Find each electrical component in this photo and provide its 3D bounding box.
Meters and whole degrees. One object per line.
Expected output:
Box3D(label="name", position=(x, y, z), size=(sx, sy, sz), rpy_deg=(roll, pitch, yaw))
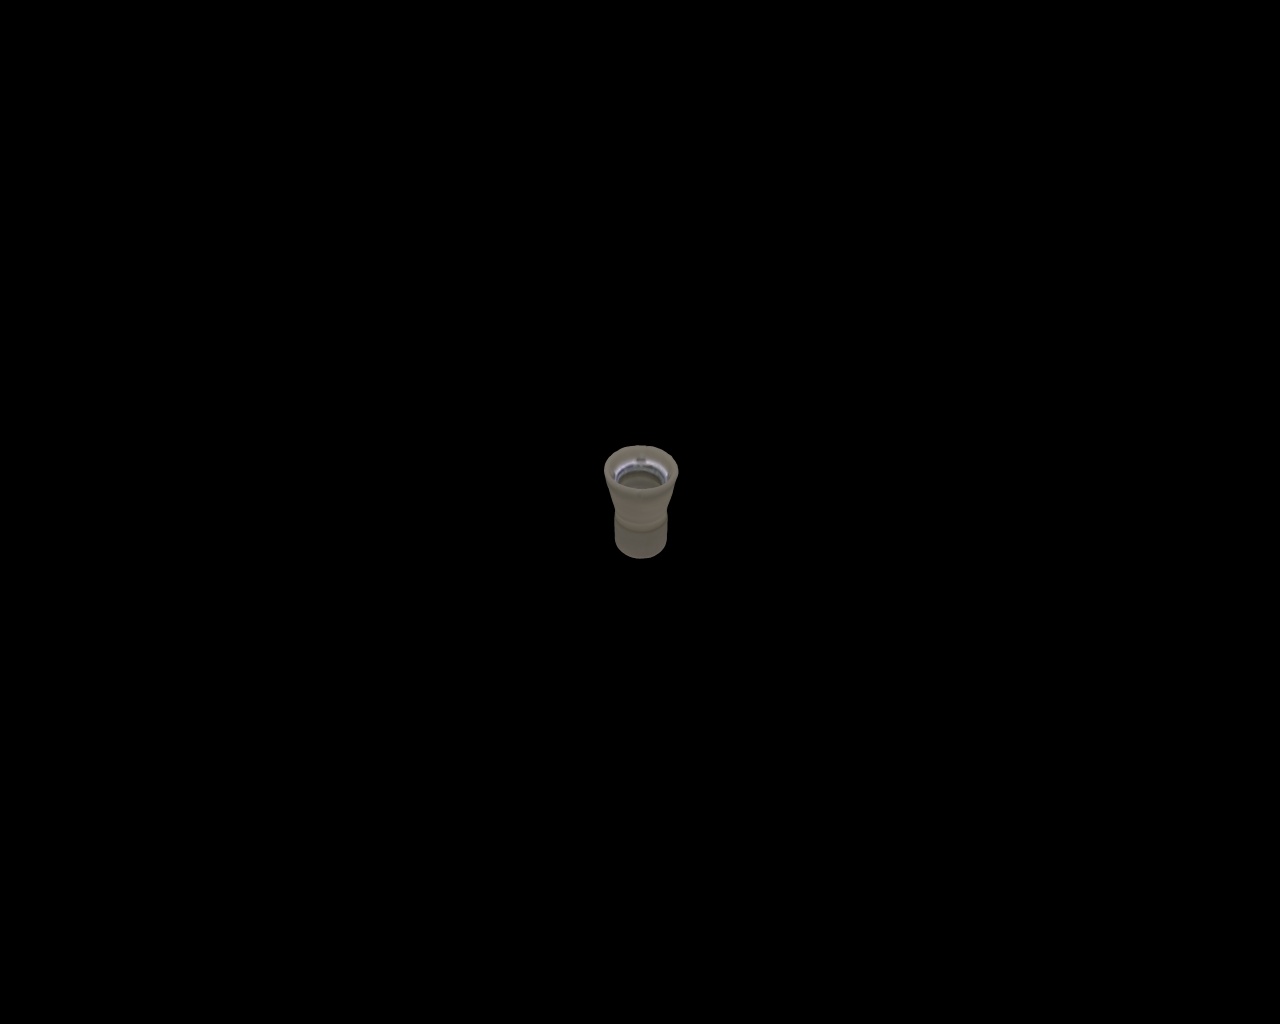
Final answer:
Box3D(label="electrical component", position=(0.001, -0.003, 0.650), size=(0.044, 0.065, 0.044), rpy_deg=(0, 42, 0))
